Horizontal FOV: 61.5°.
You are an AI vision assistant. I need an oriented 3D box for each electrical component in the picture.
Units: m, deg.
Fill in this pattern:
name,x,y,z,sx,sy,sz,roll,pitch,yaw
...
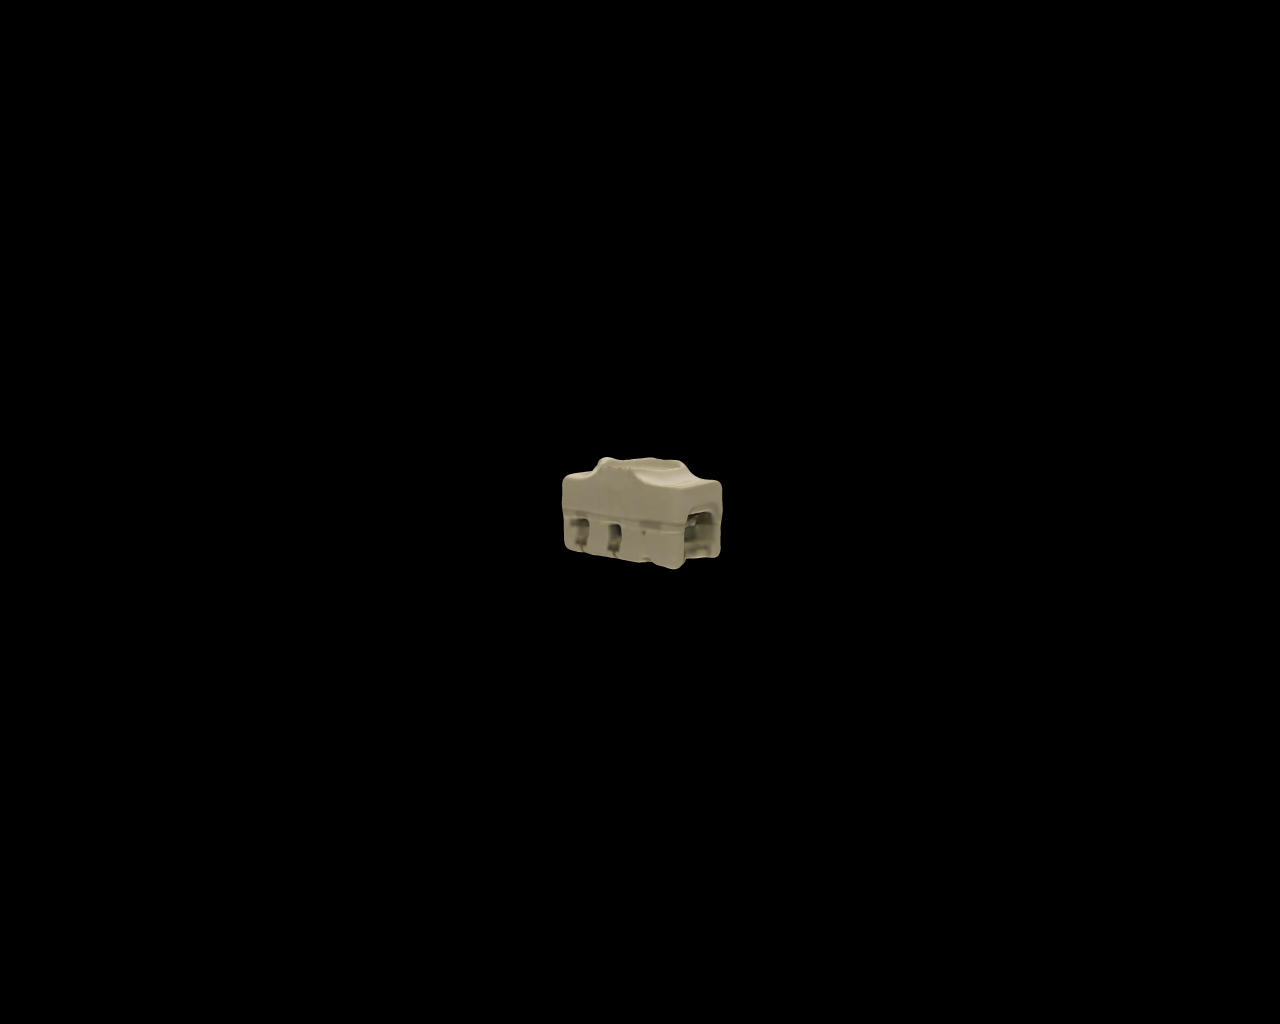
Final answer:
name,x,y,z,sx,sy,sz,roll,pitch,yaw
electrical component,0.001,-0.003,0.650,0.089,0.055,0.050,8,13,39
